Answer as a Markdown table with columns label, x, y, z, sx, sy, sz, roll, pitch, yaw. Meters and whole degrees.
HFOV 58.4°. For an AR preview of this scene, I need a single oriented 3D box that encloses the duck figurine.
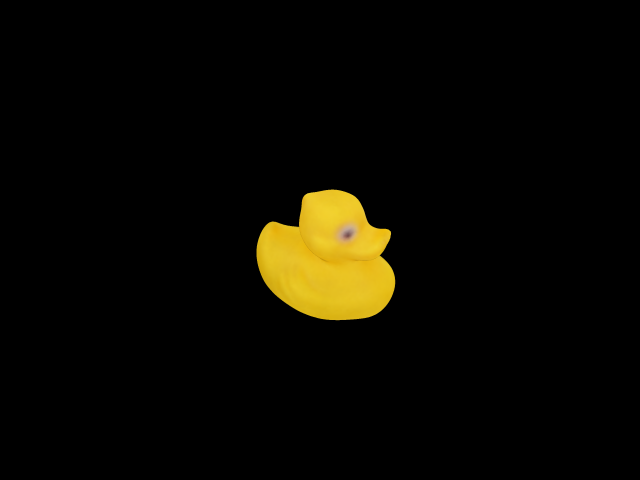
| label | x | y | z | sx | sy | sz | roll | pitch | yaw |
| --- | --- | --- | --- | --- | --- | --- | --- | --- | --- |
| duck figurine | 0.004 | 0.001 | 0.400 | 0.104 | 0.086 | 0.077 | 17 | 48 | 17 |
